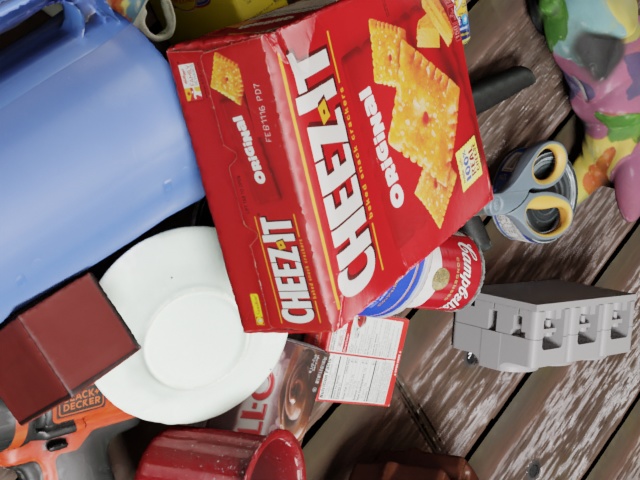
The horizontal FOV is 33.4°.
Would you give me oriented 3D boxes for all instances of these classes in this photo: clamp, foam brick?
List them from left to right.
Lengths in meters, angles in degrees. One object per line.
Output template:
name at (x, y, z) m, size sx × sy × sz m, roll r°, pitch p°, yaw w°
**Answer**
foam brick at (-0.146, 0.061, 0.588) m, size 0.052 × 0.078 × 0.051 m, roll -36°, pitch 94°, yaw -41°
clamp at (0.092, -0.076, 0.862) m, size 0.209 × 0.036 × 0.164 m, roll 6°, pitch 94°, yaw -41°

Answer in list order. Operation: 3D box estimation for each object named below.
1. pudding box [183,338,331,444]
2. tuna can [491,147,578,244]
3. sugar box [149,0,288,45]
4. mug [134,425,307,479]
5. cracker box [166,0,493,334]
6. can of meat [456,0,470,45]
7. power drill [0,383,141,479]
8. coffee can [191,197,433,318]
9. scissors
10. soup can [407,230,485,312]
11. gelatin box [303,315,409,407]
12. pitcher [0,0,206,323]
pudding box at (-0.050, 0.121, 0.767) m, size 0.089 × 0.039 × 0.113 m, roll 21°, pitch 84°, yaw -42°
tuna can at (0.194, -0.040, 0.961) m, size 0.085 × 0.034 × 0.086 m, roll -8°, pitch 103°, yaw -38°
sugar box at (-0.087, -0.198, 0.643) m, size 0.048 × 0.094 × 0.176 m, roll -44°, pitch 123°, yaw -28°
mug at (-0.068, 0.169, 0.664) m, size 0.093 × 0.082 × 0.117 m, roll 69°, pitch 33°, yaw -42°
cracker box at (0.020, -0.062, 0.629) m, size 0.213 × 0.072 × 0.164 m, roll -36°, pitch 116°, yaw -51°
can of meat at (0.067, -0.181, 0.809) m, size 0.101 × 0.058 × 0.084 m, roll -28°, pitch 116°, yaw -36°
power drill at (-0.176, 0.163, 0.649) m, size 0.184 × 0.057 × 0.188 m, roll -10°, pitch 104°, yaw -41°
coffee can at (-0.005, 0.001, 0.744) m, size 0.140 × 0.103 × 0.103 m, roll 6°, pitch 93°, yaw -42°
scissors at (0.150, -0.048, 0.888) m, size 0.201 × 0.016 × 0.096 m, roll 12°, pitch 88°, yaw -42°
soup can at (0.072, 0.021, 0.841) m, size 0.102 × 0.069 × 0.068 m, roll 7°, pitch 92°, yaw -42°
gelatin box at (0.024, 0.090, 0.835) m, size 0.089 × 0.030 × 0.073 m, roll 12°, pitch 90°, yaw -43°
pitcher at (-0.187, -0.024, 0.560) m, size 0.242 × 0.145 × 0.149 m, roll -38°, pitch 98°, yaw -28°
